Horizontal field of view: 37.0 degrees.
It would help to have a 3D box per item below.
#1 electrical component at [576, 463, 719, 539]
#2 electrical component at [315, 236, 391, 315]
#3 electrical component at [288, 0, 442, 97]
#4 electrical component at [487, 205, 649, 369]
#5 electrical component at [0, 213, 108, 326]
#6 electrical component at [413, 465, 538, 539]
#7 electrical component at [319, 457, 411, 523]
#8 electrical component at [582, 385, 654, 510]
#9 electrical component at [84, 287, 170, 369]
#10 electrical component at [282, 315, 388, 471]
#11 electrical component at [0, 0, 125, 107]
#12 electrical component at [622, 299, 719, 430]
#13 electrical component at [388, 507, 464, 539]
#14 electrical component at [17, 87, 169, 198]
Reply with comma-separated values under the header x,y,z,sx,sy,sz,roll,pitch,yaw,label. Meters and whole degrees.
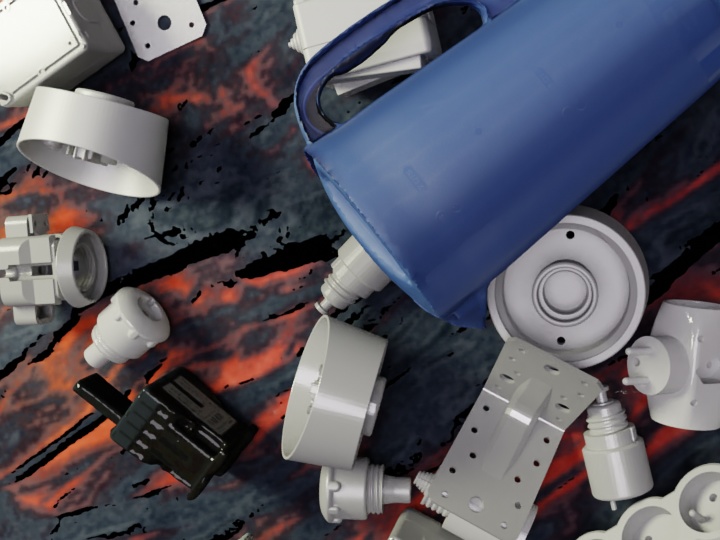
x,y,z,sx,sy,sz,roll,pitch,yaw,label
0.205,0.184,0.696,0.138,0.052,0.074,-38,129,21,electrical component
0.000,0.000,0.727,0.040,0.040,0.078,45,102,4,electrical component
0.001,-0.150,0.702,0.096,0.062,0.061,-13,93,12,electrical component
0.132,0.013,0.691,0.108,0.060,0.108,1,96,11,electrical component
-0.217,-0.001,0.763,0.057,0.058,0.078,-3,95,14,electrical component
0.074,0.159,0.725,0.081,0.043,0.043,27,100,8,electrical component
0.004,0.150,0.740,0.062,0.048,0.048,1,96,5,electrical component
0.166,0.114,0.704,0.040,0.040,0.078,-13,93,12,electrical component
-0.170,0.046,0.765,0.062,0.048,0.048,-40,87,19,electrical component
-0.018,0.082,0.712,0.064,0.099,0.099,15,98,4,electrical component
-0.222,-0.156,0.751,0.096,0.061,0.061,-29,89,21,electrical component
0.197,0.060,0.679,0.079,0.043,0.077,1,97,-30,electrical component
0.036,0.220,0.734,0.062,0.061,0.096,27,107,8,electrical component
-0.179,-0.087,0.729,0.099,0.099,0.064,13,91,10,electrical component
